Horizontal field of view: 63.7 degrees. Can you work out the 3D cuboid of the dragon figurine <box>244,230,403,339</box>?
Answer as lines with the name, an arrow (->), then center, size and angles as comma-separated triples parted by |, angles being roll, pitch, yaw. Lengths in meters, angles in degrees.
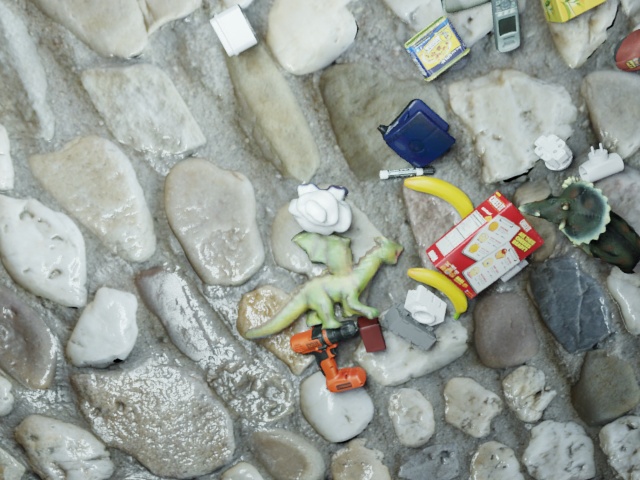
dragon figurine -> 0.000, 0.087, 1.201 | 0.410, 0.123, 0.242 | -12, 96, 0

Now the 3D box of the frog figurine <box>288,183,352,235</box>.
frog figurine -> 0.003, -0.055, 1.089 | 0.137, 0.162, 0.121 | 23, 112, -11
